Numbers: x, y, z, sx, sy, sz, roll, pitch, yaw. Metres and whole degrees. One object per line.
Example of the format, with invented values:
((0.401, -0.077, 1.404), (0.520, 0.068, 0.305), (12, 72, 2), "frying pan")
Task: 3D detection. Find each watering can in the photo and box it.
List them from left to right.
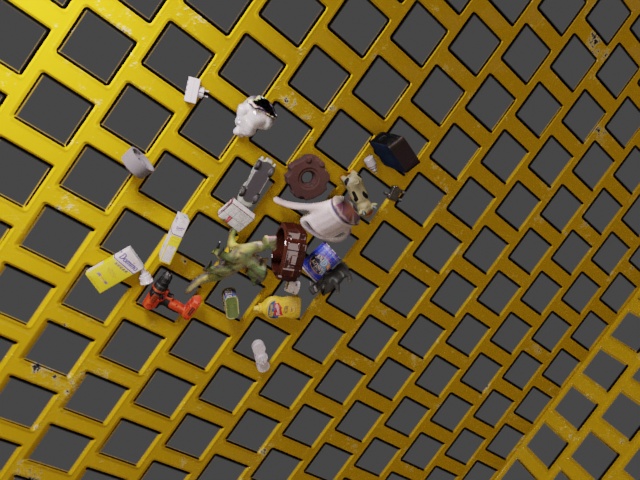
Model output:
((0.006, -0.100, 1.982), (0.221, 0.106, 0.343), (-29, 130, 33), "watering can")

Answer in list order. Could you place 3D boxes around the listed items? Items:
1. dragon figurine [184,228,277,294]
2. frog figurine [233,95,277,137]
((-0.312, 0.109, 1.969), (0.240, 0.125, 0.405), (33, 112, -25), "dragon figurine")
((-0.238, -0.434, 1.850), (0.137, 0.125, 0.156), (17, 137, -31), "frog figurine")
